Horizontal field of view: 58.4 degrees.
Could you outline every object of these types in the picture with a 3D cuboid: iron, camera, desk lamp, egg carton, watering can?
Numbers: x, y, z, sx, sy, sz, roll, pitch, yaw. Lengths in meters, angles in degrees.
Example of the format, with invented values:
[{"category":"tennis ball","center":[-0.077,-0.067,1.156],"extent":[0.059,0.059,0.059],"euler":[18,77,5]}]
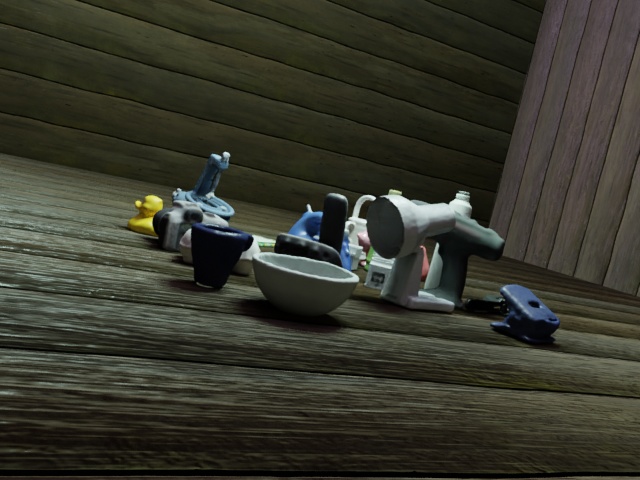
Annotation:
[{"category":"iron","center":[0.012,0.005,1.300],"extent":[0.119,0.141,0.257],"euler":[9,7,-33]},{"category":"camera","center":[-0.286,-0.034,1.219],"extent":[0.144,0.101,0.136],"euler":[8,8,-41]},{"category":"desk lamp","center":[0.182,0.023,1.130],"extent":[0.204,0.213,0.117],"euler":[9,7,-34]},{"category":"egg carton","center":[-0.189,0.017,1.092],"extent":[0.150,0.069,0.107],"euler":[12,6,-7]},{"category":"watering can","center":[0.135,-0.039,1.736],"extent":[0.100,0.194,0.173],"euler":[15,6,22]}]

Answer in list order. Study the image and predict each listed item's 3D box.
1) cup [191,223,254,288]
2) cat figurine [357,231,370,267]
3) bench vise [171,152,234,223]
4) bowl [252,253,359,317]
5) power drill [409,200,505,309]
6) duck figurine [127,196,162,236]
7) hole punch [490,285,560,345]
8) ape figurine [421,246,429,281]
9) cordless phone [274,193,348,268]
[{"category":"cup","center":[-0.160,0.027,0.928],"extent":[0.091,0.095,0.118],"euler":[17,7,39]},{"category":"cat figurine","center":[0.155,0.020,1.587],"extent":[0.128,0.118,0.067],"euler":[12,6,-5]},{"category":"bench vise","center":[-0.289,-0.110,1.366],"extent":[0.206,0.220,0.122],"euler":[15,6,22]},{"category":"bowl","center":[-0.028,0.073,0.871],"extent":[0.167,0.075,0.167],"euler":[13,6,-1]},{"category":"power drill","center":[0.274,0.034,1.251],"extent":[0.229,0.208,0.076],"euler":[15,6,22]},{"category":"duck figurine","center":[-0.383,-0.057,1.310],"extent":[0.104,0.086,0.078],"euler":[14,6,12]},{"category":"hole punch","center":[0.393,0.139,1.078],"extent":[0.109,0.091,0.100],"euler":[8,8,-42]},{"category":"ape figurine","center":[0.266,0.061,1.563],"extent":[0.078,0.092,0.075],"euler":[7,8,-46]},{"category":"cordless phone","center":[-0.013,-0.009,1.156],"extent":[0.147,0.185,0.094],"euler":[15,6,24]}]
